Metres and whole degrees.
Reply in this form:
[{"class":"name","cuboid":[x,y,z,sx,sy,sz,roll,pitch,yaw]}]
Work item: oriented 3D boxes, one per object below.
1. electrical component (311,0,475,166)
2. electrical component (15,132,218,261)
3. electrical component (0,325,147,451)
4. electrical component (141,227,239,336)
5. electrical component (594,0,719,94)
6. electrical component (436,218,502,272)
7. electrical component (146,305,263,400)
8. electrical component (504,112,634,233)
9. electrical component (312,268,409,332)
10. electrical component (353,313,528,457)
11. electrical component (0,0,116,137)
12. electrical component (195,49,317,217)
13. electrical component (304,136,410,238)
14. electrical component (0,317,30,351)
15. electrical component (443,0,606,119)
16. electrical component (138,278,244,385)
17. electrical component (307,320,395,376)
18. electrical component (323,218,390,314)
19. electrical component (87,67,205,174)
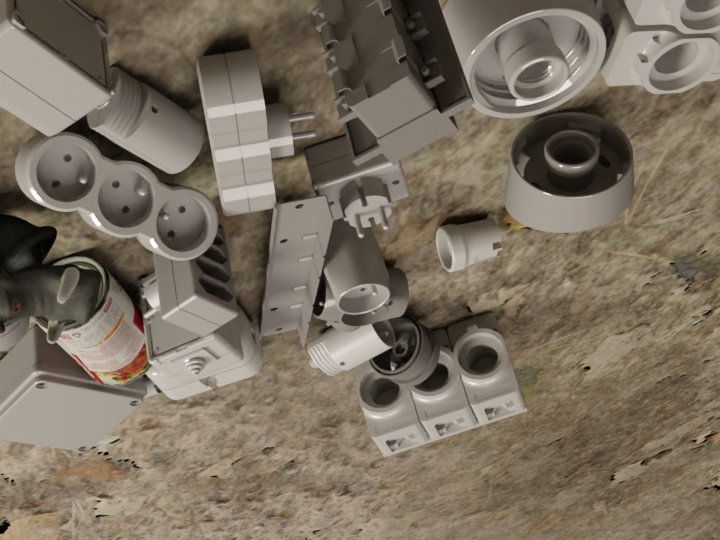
[{"class":"electrical component","cuboid":[0.013,-0.133,0.645,0.079,0.121,0.063,-26,142,18]},{"class":"electrical component","cuboid":[-0.173,-0.052,0.750,0.138,0.052,0.074,25,176,-29]},{"class":"electrical component","cuboid":[-0.263,0.107,0.950,0.109,0.056,0.109,18,134,-40]},{"class":"electrical component","cuboid":[-0.142,0.011,0.831,0.076,0.083,0.047,-32,143,25]},{"class":"electrical component","cuboid":[0.260,-0.180,0.726,0.186,0.060,0.105,-5,146,-14]},{"class":"electrical component","cuboid":[0.093,-0.022,0.914,0.046,0.040,0.040,-13,147,-13]},{"class":"electrical component","cuboid":[-0.140,0.069,0.943,0.095,0.053,0.059,-18,146,5]},{"class":"electrical component","cuboid":[0.159,-0.071,0.818,0.099,0.099,0.064,-13,141,-3]},{"class":"electrical component","cuboid":[-0.007,0.029,0.946,0.077,0.044,0.079,0,148,-23]},{"class":"electrical component","cuboid":[0.076,0.111,1.057,0.150,0.089,0.061,-19,146,7]},{"class":"electrical component","cuboid":[-0.191,-0.125,0.632,0.061,0.061,0.096,-29,144,20]},{"class":"electrical component","cuboid":[-0.066,-0.094,0.734,0.074,0.052,0.138,-10,147,-7]},{"class":"electrical component","cuboid":[0.002,-0.057,0.792,0.066,0.076,0.047,-18,147,4]},{"class":"electrical component","cuboid":[-0.329,0.048,0.841,0.138,0.052,0.073,-9,146,-8]},{"class":"electrical component","cuboid":[0.111,-0.148,0.716,0.108,0.060,0.108,-10,146,-7]},{"class":"electrical component","cuboid":[-0.135,0.048,0.876,0.062,0.096,0.061,-23,146,12]},{"class":"electrical component","cuboid":[-0.012,0.070,1.004,0.081,0.043,0.043,-30,144,21]},{"class":"electrical component","cuboid":[0.000,0.000,0.875,0.043,0.077,0.079,-22,148,10]},{"class":"electrical component","cuboid":[-0.146,-0.099,0.704,0.043,0.043,0.081,-31,143,23]}]
